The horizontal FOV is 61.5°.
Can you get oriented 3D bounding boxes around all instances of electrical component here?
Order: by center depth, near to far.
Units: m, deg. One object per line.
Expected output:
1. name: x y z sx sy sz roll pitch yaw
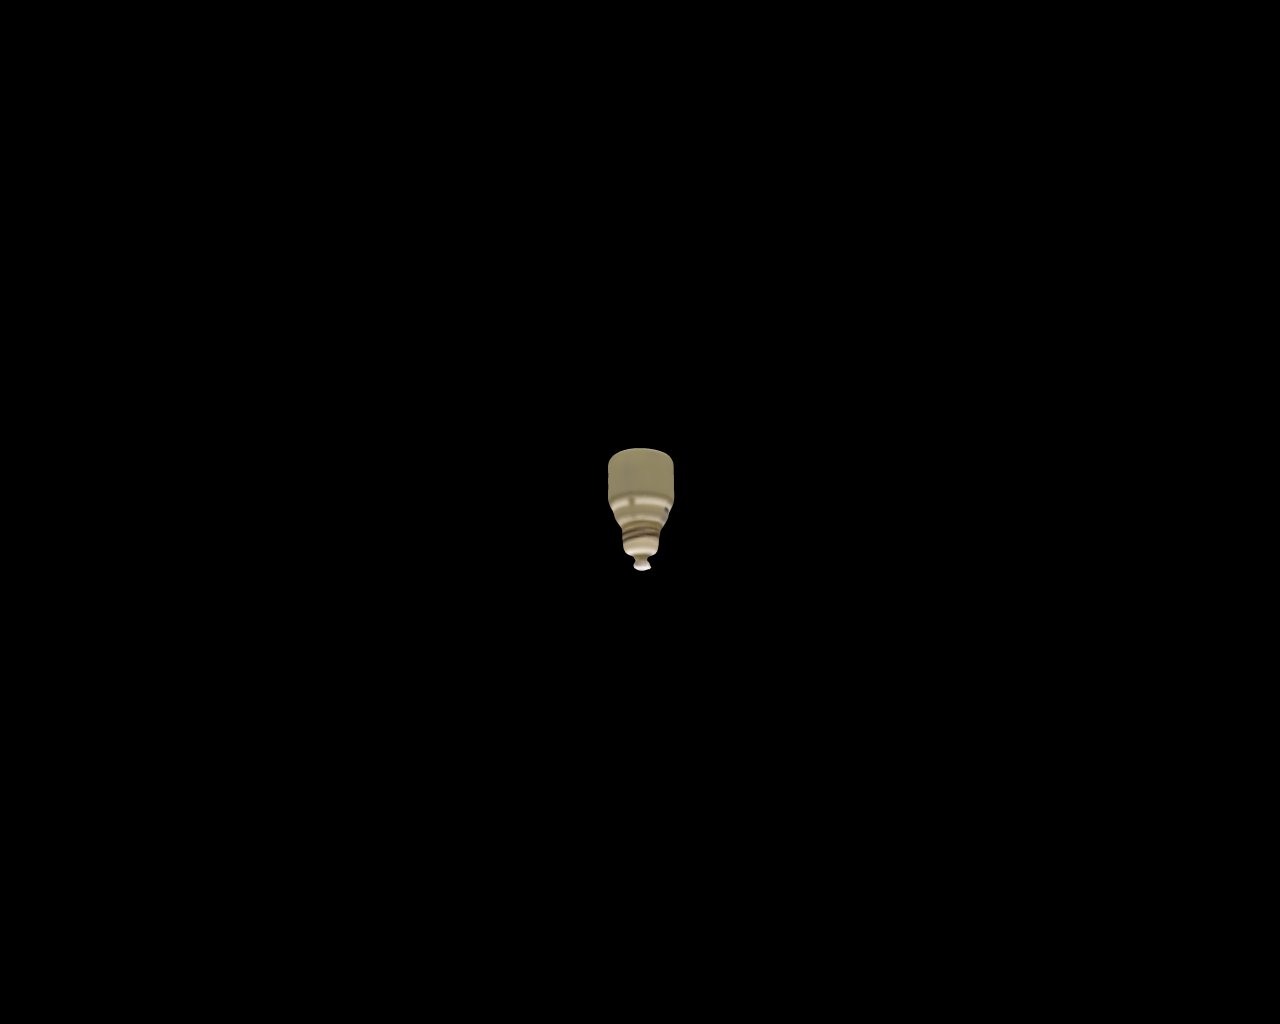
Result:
1. electrical component: 0.001 -0.003 0.650 0.040 0.078 0.040 0 -18 0
